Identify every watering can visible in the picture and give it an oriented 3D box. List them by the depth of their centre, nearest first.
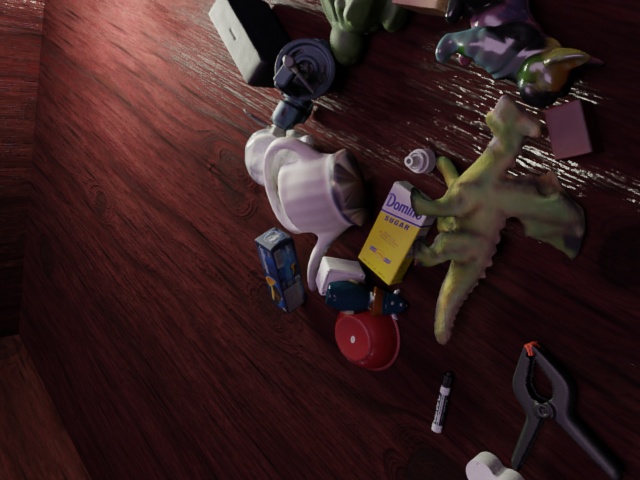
[{"bbox_3d":[0.003,-0.053,1.060,0.223,0.106,0.343,-7,111,36],"label":"watering can"}]

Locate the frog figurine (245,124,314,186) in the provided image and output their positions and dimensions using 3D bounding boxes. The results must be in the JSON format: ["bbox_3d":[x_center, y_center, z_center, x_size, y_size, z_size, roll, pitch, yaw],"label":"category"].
[{"bbox_3d":[-0.089,-0.185,1.128,0.159,0.122,0.138,6,80,56],"label":"frog figurine"}]

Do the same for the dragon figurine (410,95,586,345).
[{"bbox_3d":[0.278,-0.015,0.803,0.242,0.123,0.406,1,105,37],"label":"dragon figurine"}]
